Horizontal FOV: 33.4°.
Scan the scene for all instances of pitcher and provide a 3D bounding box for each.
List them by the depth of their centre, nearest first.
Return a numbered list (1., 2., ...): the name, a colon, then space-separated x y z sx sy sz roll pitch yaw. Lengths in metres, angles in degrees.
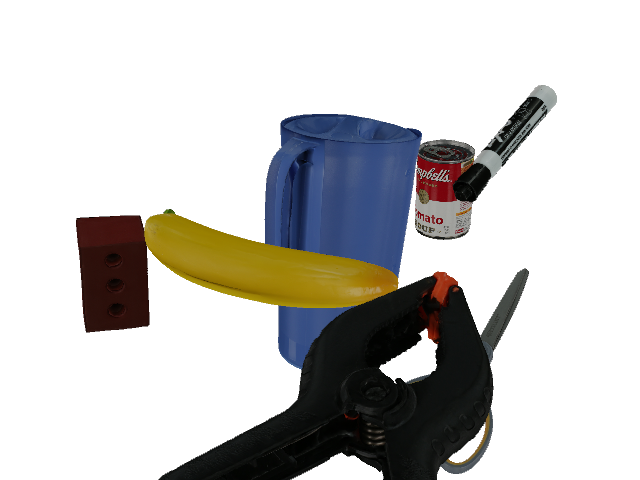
1. pitcher: 0.013 0.005 1.024 0.149 0.243 0.145 2 17 -8

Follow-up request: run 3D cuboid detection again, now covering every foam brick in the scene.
1. foam brick: -0.165 0.025 0.851 0.053 0.078 0.051 -5 26 -13

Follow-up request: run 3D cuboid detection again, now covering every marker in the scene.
1. marker: 0.129 -0.067 0.744 0.020 0.020 0.121 0 40 49

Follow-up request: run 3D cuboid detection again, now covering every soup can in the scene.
1. soup can: 0.147 -0.061 1.268 0.068 0.102 0.068 0 27 0

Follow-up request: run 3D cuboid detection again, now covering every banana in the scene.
1. banana: -0.048 0.010 0.697 0.198 0.037 0.069 18 35 29

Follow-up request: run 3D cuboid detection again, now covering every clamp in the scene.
1. clamp: 0.027 0.079 0.419 0.120 0.039 0.171 29 51 21

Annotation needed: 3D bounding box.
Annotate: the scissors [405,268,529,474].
1. scissors: 0.112 0.098 0.881 0.096 0.201 0.016 7 -37 13
